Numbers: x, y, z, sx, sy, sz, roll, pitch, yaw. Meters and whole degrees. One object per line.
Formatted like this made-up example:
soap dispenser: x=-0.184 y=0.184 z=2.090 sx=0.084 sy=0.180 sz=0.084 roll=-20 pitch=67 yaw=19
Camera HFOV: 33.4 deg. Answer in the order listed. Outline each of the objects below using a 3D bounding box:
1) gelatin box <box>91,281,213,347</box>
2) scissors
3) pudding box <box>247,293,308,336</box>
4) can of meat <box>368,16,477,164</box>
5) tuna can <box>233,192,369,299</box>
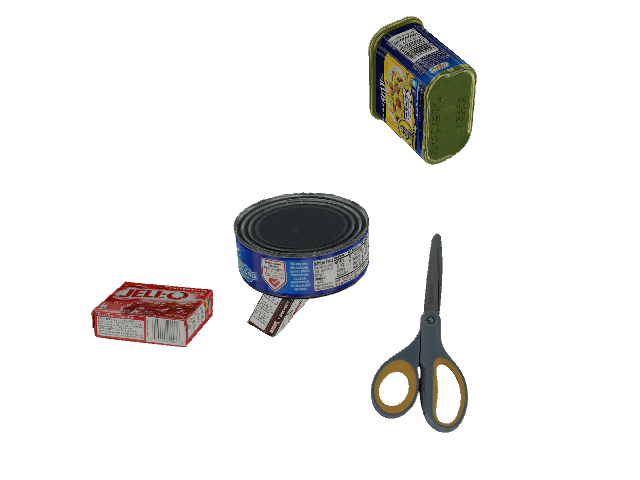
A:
gelatin box: x=-0.150 y=0.064 z=0.959 sx=0.089 sy=0.030 sz=0.073 roll=5 pitch=19 yaw=13
scissors: x=0.085 y=0.086 z=0.998 sx=0.096 sy=0.202 sz=0.016 roll=-8 pitch=-30 yaw=-3
pudding box: x=-0.031 y=0.051 z=1.248 sx=0.039 sy=0.090 sz=0.113 roll=32 pitch=31 yaw=6
can of meat: x=0.089 y=-0.129 z=0.927 sx=0.057 sy=0.102 sz=0.084 roll=-25 pitch=50 yaw=-19
tuna can: x=-0.011 y=0.003 z=0.681 sx=0.086 sy=0.034 sz=0.086 roll=-3 pitch=28 yaw=1
